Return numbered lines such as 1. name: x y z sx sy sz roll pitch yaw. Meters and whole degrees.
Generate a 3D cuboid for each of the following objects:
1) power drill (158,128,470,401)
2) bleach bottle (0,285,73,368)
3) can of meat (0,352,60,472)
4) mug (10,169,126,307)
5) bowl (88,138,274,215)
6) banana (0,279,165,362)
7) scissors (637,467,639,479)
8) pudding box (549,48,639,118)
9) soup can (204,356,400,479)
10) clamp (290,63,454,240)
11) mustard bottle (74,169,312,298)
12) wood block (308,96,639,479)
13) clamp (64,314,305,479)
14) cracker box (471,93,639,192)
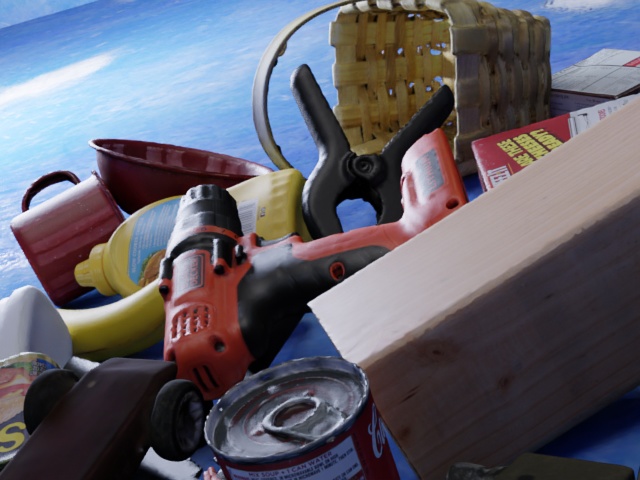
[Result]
1. power drill: -0.004 0.001 0.624 0.188 0.057 0.184 -21 35 9
2. bleach bottle: -0.292 0.113 0.701 0.251 0.068 0.102 -17 41 8
3. can of meat: -0.187 0.118 0.596 0.102 0.057 0.084 -19 39 0
4. mug: -0.205 -0.007 0.874 0.081 0.093 0.117 -29 68 -12
5. bowl: -0.121 -0.046 0.912 0.162 0.055 0.162 11 10 -2
6. banana: -0.161 0.056 0.761 0.198 0.037 0.069 -14 45 26
7. scissors: 0.155 0.071 0.518 0.096 0.016 0.201 2 31 45
8. pudding box: 0.241 -0.123 0.877 0.090 0.039 0.114 -28 22 -19
9. soup can: 0.001 0.109 0.436 0.068 0.102 0.068 -16 22 6
10. clamp: 0.021 -0.052 0.756 0.120 0.039 0.171 14 64 8
11. mustard bottle: -0.098 0.009 0.793 0.192 0.058 0.096 -11 55 20
12. wood block: 0.112 0.024 0.515 0.206 0.090 0.091 -32 23 -2
13. clamp: -0.061 0.090 0.617 0.164 0.036 0.210 -23 24 -10
14. cracker box: 0.213 -0.037 0.655 0.214 0.072 0.164 -17 21 8
